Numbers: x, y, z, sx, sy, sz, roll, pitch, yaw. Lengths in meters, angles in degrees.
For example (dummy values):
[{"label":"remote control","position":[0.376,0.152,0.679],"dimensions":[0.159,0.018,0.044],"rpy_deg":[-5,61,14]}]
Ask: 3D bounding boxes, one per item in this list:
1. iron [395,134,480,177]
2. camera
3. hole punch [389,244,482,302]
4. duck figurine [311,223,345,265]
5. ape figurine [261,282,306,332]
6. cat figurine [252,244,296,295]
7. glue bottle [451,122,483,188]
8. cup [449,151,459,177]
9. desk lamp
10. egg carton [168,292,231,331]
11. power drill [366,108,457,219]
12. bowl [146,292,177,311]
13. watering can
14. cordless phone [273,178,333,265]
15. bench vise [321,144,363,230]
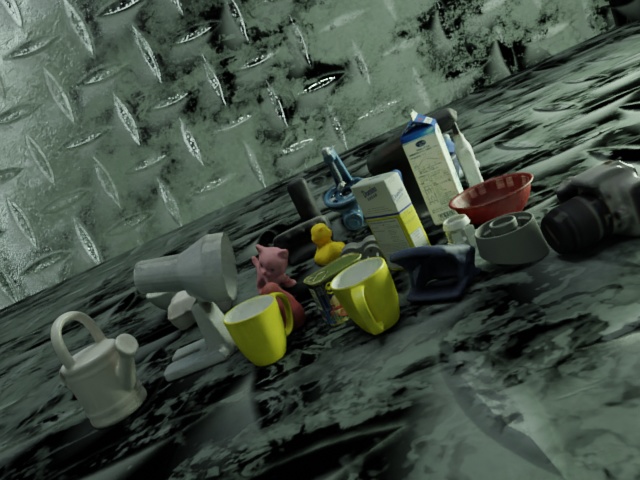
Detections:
[{"label":"iron","position":[0.277,-0.209,1.513],"dimensions":[0.258,0.141,0.118],"rpy_deg":[-23,14,6]},{"label":"camera","position":[0.374,-0.046,0.808],"dimensions":[0.137,0.101,0.143],"rpy_deg":[-26,14,-6]},{"label":"hole punch","position":[0.174,0.035,0.871],"dimensions":[0.108,0.091,0.101],"rpy_deg":[-11,19,44]},{"label":"duck figurine","position":[0.012,0.005,1.284],"dimensions":[0.077,0.086,0.104],"rpy_deg":[-28,14,-13]},{"label":"ape figurine","position":[-0.071,0.114,0.995],"dimensions":[0.076,0.092,0.078],"rpy_deg":[-9,21,48]},{"label":"cat figurine","position":[-0.107,0.057,1.225],"dimensions":[0.067,0.118,0.127],"rpy_deg":[-33,16,-30]},{"label":"glue bottle","position":[0.319,-0.176,1.244],"dimensions":[0.037,0.173,0.078],"rpy_deg":[-21,14,13]},{"label":"cup","position":[0.306,-0.155,1.358],"dimensions":[0.118,0.095,0.091],"rpy_deg":[-26,14,-5]},{"label":"desk lamp","position":[-0.218,0.110,1.008],"dimensions":[0.203,0.214,0.118],"rpy_deg":[-23,14,6]},{"label":"egg carton","position":[-0.269,0.141,1.293],"dimensions":[0.150,0.069,0.107],"rpy_deg":[-25,13,-2]},{"label":"power drill","position":[0.226,-0.160,1.272],"dimensions":[0.229,0.208,0.076],"rpy_deg":[-17,16,30]},{"label":"bowl","position":[-0.348,0.133,1.452],"dimensions":[0.167,0.075,0.167],"rpy_deg":[-23,13,6]},{"label":"watering can","position":[-0.374,0.205,0.961],"dimensions":[0.173,0.194,0.101],"rpy_deg":[-24,14,3]},{"label":"cordless phone","position":[-0.058,-0.047,1.391],"dimensions":[0.147,0.185,0.094],"rpy_deg":[-26,14,-4]},{"label":"bench vise","position":[0.052,-0.144,1.492],"dimensions":[0.121,0.220,0.207],"rpy_deg":[-25,14,-3]}]
